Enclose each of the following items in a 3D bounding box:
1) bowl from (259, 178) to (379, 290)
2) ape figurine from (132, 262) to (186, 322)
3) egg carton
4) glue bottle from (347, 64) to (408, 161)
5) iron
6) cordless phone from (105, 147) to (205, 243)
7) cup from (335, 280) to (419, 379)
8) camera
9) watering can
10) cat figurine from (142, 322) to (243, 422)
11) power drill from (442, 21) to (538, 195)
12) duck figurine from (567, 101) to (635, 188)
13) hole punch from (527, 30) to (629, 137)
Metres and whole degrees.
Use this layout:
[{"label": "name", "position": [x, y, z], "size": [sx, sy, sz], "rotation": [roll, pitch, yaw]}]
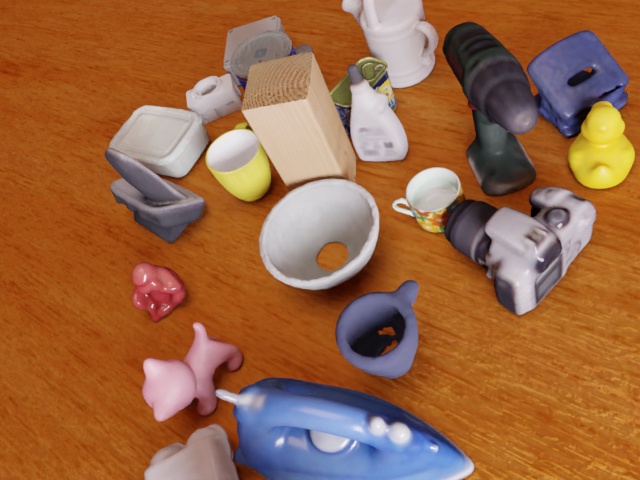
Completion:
[{"label": "bowl", "position": [0.007, 0.003, 0.771], "size": [0.167, 0.075, 0.167], "rotation": [-11, 54, 15]}, {"label": "ape figurine", "position": [-0.237, 0.064, 0.818], "size": [0.077, 0.092, 0.076], "rotation": [-2, 57, 22]}, {"label": "egg carton", "position": [-0.134, 0.289, 0.636], "size": [0.107, 0.070, 0.150], "rotation": [-28, 51, 2]}, {"label": "glue bottle", "position": [0.070, -0.179, 0.806], "size": [0.078, 0.174, 0.037], "rotation": [4, 59, 25]}, {"label": "iron", "position": [0.020, 0.195, 0.591], "size": [0.257, 0.142, 0.119], "rotation": [1, 58, 23]}, {"label": "cordless phone", "position": [-0.278, -0.093, 0.883], "size": [0.147, 0.185, 0.094], "rotation": [22, 68, 33]}, {"label": "cup", "position": [0.081, 0.108, 0.656], "size": [0.091, 0.095, 0.118], "rotation": [28, 71, 35]}, {"label": "camera", "position": [0.225, -0.011, 0.674], "size": [0.143, 0.101, 0.136], "rotation": [-45, 53, -11]}, {"label": "watering can", "position": [0.106, -0.344, 0.892], "size": [0.172, 0.195, 0.101], "rotation": [10, 62, 28]}, {"label": "cat figurine", "position": [-0.167, 0.163, 0.705], "size": [0.067, 0.118, 0.128], "rotation": [12, 63, 29]}, {"label": "power drill", "position": [0.216, -0.155, 0.708], "size": [0.075, 0.209, 0.229], "rotation": [-20, 52, 9]}, {"label": "duck figurine", "position": [0.349, -0.124, 0.710], "size": [0.077, 0.086, 0.104], "rotation": [2, 58, 24]}, {"label": "hole punch", "position": [0.347, -0.212, 0.768], "size": [0.108, 0.091, 0.101], "rotation": [-31, 51, 0]}]
